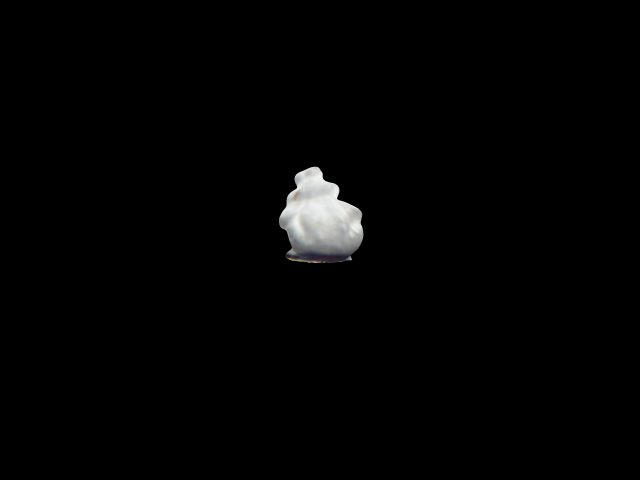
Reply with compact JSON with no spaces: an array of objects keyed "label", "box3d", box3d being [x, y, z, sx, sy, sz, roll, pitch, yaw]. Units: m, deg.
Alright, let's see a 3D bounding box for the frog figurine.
[{"label":"frog figurine","box3d":[0.003,-0.043,0.850,0.137,0.159,0.123,0,1,8]}]
